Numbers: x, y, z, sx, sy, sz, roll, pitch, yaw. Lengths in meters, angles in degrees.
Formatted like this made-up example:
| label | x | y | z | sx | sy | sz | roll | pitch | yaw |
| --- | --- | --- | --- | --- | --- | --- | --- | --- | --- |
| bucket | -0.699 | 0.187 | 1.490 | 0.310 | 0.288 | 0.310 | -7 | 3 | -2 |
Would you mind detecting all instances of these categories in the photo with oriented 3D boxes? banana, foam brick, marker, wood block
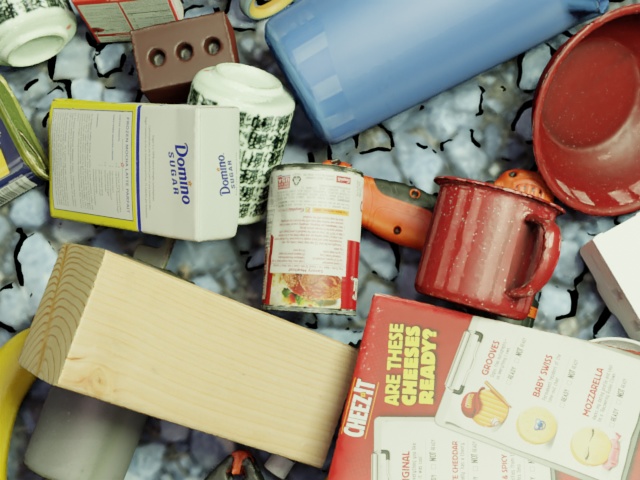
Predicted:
| label | x | y | z | sx | sy | sz | roll | pitch | yaw |
| --- | --- | --- | --- | --- | --- | --- | --- | --- | --- |
| banana | -0.239 | 0.144 | 0.814 | 0.069 | 0.037 | 0.198 | 20 | 83 | 5 |
| foam brick | -0.103 | -0.142 | 0.844 | 0.078 | 0.051 | 0.053 | -12 | 81 | 0 |
| marker | -0.001 | 0.127 | 0.815 | 0.020 | 0.020 | 0.121 | 35 | 84 | 7 |
| wood block | -0.087 | 0.081 | 0.739 | 0.205 | 0.090 | 0.091 | 24 | 81 | -30 |

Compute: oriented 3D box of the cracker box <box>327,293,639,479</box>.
| label | x | y | z | sx | sy | sz | roll | pitch | yaw |
| --- | --- | --- | --- | --- | --- | --- | --- | --- | --- |
| cracker box | 0.121 | 0.141 | 0.709 | 0.214 | 0.072 | 0.164 | 12 | 64 | 8 |

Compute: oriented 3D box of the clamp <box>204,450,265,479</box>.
| label | x | y | z | sx | sy | sz | roll | pitch | yaw |
| --- | --- | --- | --- | --- | --- | --- | --- | --- | --- |
| clamp | -0.066 | 0.264 | 0.788 | 0.164 | 0.036 | 0.210 | 16 | 83 | 5 |

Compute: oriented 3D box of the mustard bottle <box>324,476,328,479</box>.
| label | x | y | z | sx | sy | sz | roll | pitch | yaw |
| --- | --- | --- | --- | --- | --- | --- | --- | --- | --- |
| mustard bottle | 0.041 | 0.199 | 0.782 | 0.096 | 0.058 | 0.191 | 22 | 83 | 6 |

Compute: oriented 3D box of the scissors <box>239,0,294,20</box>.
| label | x | y | z | sx | sy | sz | roll | pitch | yaw |
| --- | --- | --- | --- | --- | --- | --- | --- | --- | --- |
| scissors | 0.010 | -0.232 | 0.855 | 0.201 | 0.096 | 0.016 | -23 | 65 | -24 |

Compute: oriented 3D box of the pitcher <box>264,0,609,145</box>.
| label | x | y | z | sx | sy | sz | roll | pitch | yaw |
| --- | --- | --- | --- | --- | --- | --- | --- | --- | --- |
| pitcher | 0.081 | -0.181 | 0.813 | 0.243 | 0.149 | 0.145 | -29 | 96 | 1 |

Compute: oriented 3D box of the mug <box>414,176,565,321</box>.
| label | x | y | z | sx | sy | sz | roll | pitch | yaw |
| --- | --- | --- | --- | --- | --- | --- | --- | --- | --- |
| mug | 0.119 | 0.009 | 0.727 | 0.093 | 0.117 | 0.081 | 17 | 87 | -32 |

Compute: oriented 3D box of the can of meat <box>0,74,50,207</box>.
| label | x | y | z | sx | sy | sz | roll | pitch | yaw |
| --- | --- | --- | --- | --- | --- | --- | --- | --- | --- |
| can of meat | -0.270 | -0.072 | 0.839 | 0.084 | 0.057 | 0.102 | -29 | 81 | 0 |

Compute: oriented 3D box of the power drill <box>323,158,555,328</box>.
| label | x | y | z | sx | sy | sz | roll | pitch | yaw |
| --- | --- | --- | --- | --- | --- | --- | --- | --- | --- |
| power drill | 0.075 | 0.023 | 0.810 | 0.187 | 0.057 | 0.184 | 13 | 82 | 3 |

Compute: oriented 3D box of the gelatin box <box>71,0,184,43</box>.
| label | x | y | z | sx | sy | sz | roll | pitch | yaw |
| --- | --- | --- | --- | --- | --- | --- | --- | --- | --- |
| gelatin box | -0.148 | -0.185 | 0.834 | 0.073 | 0.089 | 0.030 | -4 | 79 | 2 |

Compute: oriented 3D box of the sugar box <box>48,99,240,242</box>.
| label | x | y | z | sx | sy | sz | roll | pitch | yaw |
| --- | --- | --- | --- | --- | --- | --- | --- | --- | --- |
| sugar box | -0.131 | -0.054 | 0.777 | 0.177 | 0.048 | 0.093 | 9 | 101 | 40 |

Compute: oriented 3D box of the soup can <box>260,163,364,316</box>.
| label | x | y | z | sx | sy | sz | roll | pitch | yaw |
| --- | --- | --- | --- | --- | --- | --- | --- | --- | --- |
| soup can | -0.005 | 0.001 | 0.752 | 0.068 | 0.068 | 0.102 | 3 | 85 | 3 |

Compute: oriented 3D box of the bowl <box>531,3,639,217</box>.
| label | x | y | z | sx | sy | sz | roll | pitch | yaw |
| --- | --- | --- | --- | --- | --- | --- | --- | --- | --- |
| bowl | 0.217 | -0.102 | 0.800 | 0.162 | 0.055 | 0.162 | -8 | 115 | -18 |
